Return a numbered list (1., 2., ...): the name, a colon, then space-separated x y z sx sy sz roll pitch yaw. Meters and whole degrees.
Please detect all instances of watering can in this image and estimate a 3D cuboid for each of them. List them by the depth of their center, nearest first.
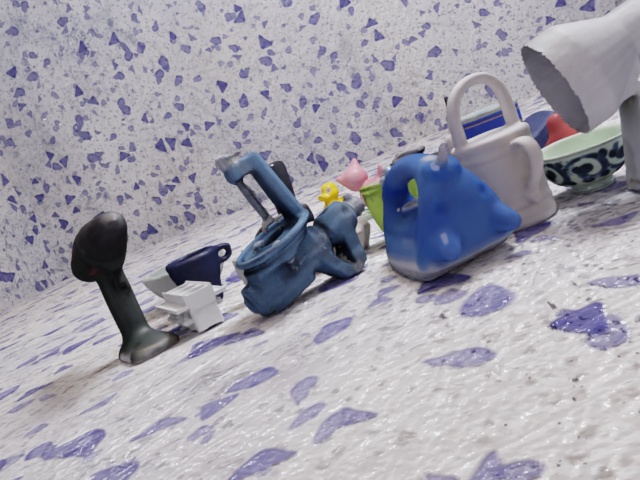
1. watering can: 0.211 -0.111 0.720 0.101 0.194 0.172 -29 11 -35

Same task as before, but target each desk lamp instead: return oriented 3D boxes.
1. desk lamp: 0.350 -0.163 0.627 0.203 0.214 0.118 -21 10 9

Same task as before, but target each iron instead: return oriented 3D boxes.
1. iron: 0.121 -0.042 0.701 0.119 0.141 0.257 -25 10 -14

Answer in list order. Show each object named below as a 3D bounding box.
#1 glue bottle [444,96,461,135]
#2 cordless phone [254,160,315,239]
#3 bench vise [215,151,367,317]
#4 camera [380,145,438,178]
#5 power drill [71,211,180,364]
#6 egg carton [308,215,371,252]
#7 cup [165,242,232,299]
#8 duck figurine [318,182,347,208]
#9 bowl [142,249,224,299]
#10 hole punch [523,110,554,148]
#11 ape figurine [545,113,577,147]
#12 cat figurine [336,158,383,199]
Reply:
1. glue bottle: 0.325 -0.255 1.343 0.037 0.173 0.078 -14 13 42
2. cordless phone: -0.092 -0.059 1.161 0.093 0.185 0.148 -13 13 43
3. bench vise: -0.046 -0.031 0.786 0.121 0.220 0.208 -12 14 48
4. camera: 0.218 -0.151 1.228 0.136 0.101 0.143 -14 12 41
5. power drill: -0.286 0.068 0.820 0.076 0.208 0.228 -29 11 -35
6. egg carton: 0.009 0.003 0.932 0.150 0.069 0.107 -19 10 18
7. cup: -0.193 0.063 0.984 0.118 0.095 0.091 -27 10 -25
8. duck figurine: 0.036 -0.104 1.432 0.077 0.086 0.105 -12 14 48
9. bowl: -0.255 0.075 1.123 0.167 0.075 0.167 -22 9 4
10. hole punch: 0.371 -0.172 1.016 0.101 0.091 0.108 -23 9 -6
11. ape figurine: 0.380 -0.154 0.889 0.077 0.092 0.076 -16 11 33
12. cat figurine: 0.108 -0.147 1.408 0.127 0.118 0.067 -15 12 38
